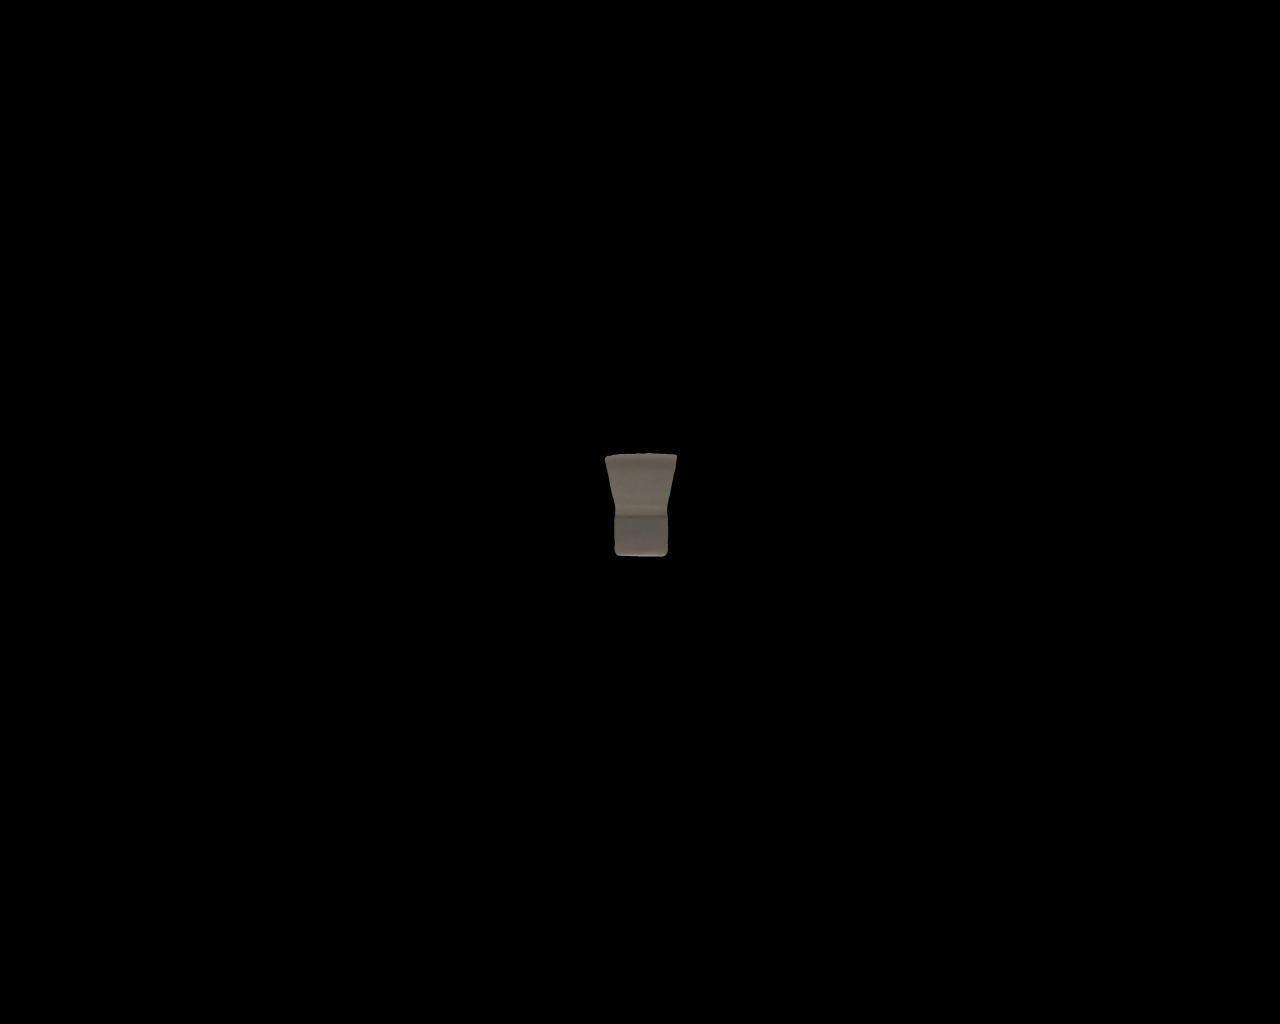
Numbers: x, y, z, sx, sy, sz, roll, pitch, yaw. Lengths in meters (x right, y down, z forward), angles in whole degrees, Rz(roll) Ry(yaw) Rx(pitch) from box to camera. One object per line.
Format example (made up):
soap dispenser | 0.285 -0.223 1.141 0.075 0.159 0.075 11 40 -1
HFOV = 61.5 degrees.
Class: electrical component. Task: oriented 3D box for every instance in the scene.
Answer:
electrical component | 0.001 -0.003 0.650 0.044 0.065 0.044 0 0 0
